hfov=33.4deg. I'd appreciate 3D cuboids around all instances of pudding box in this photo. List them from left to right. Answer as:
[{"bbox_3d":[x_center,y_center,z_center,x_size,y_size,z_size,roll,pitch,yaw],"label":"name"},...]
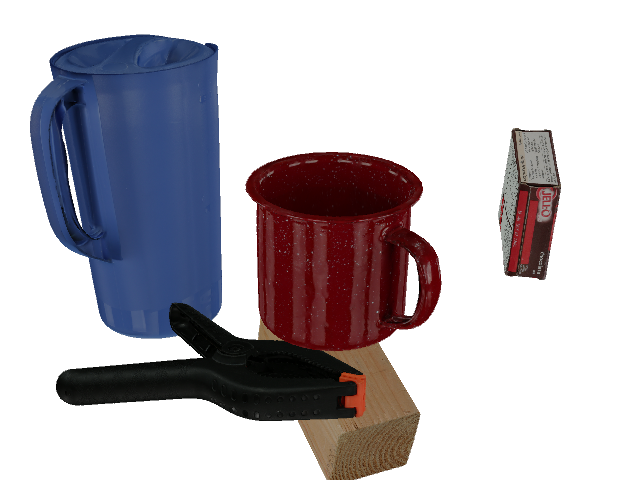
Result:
[{"bbox_3d":[0.178,-0.034,0.912,0.039,0.090,0.113,5,31,2],"label":"pudding box"}]

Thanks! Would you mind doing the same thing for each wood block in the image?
[{"bbox_3d":[0.014,0.141,1.125,0.090,0.090,0.206,-11,45,-21],"label":"wood block"}]

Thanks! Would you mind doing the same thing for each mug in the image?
[{"bbox_3d":[0.016,0.010,0.570,0.117,0.081,0.093,21,32,36],"label":"mug"}]

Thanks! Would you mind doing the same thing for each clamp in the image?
[{"bbox_3d":[-0.063,0.091,0.785,0.210,0.036,0.164,6,19,16],"label":"clamp"}]

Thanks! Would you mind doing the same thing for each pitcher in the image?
[{"bbox_3d":[-0.150,-0.041,0.886,0.149,0.243,0.145,-6,23,-9],"label":"pitcher"}]
